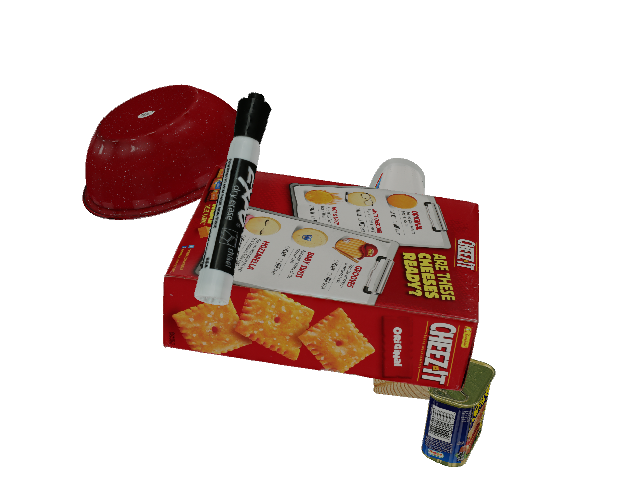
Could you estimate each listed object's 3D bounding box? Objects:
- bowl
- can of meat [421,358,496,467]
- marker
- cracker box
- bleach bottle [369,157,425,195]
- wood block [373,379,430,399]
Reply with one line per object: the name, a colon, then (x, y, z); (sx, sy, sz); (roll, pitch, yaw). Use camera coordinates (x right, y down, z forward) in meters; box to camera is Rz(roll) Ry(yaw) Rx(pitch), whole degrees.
bowl: (-0.135, -0.084, 0.894); (0.162, 0.055, 0.162); (-15, 32, 9)
can of meat: (0.152, 0.190, 1.187); (0.057, 0.084, 0.102); (15, 25, 19)
marker: (-0.047, -0.025, 0.584); (0.020, 0.121, 0.020); (10, -16, 3)
cracker box: (0.006, 0.024, 0.791); (0.214, 0.072, 0.164); (9, 32, 4)
bleach bottle: (0.065, -0.011, 1.012); (0.068, 0.103, 0.250); (19, 22, -2)
wood block: (0.147, 0.150, 1.590); (0.091, 0.090, 0.205); (4, 18, 16)
